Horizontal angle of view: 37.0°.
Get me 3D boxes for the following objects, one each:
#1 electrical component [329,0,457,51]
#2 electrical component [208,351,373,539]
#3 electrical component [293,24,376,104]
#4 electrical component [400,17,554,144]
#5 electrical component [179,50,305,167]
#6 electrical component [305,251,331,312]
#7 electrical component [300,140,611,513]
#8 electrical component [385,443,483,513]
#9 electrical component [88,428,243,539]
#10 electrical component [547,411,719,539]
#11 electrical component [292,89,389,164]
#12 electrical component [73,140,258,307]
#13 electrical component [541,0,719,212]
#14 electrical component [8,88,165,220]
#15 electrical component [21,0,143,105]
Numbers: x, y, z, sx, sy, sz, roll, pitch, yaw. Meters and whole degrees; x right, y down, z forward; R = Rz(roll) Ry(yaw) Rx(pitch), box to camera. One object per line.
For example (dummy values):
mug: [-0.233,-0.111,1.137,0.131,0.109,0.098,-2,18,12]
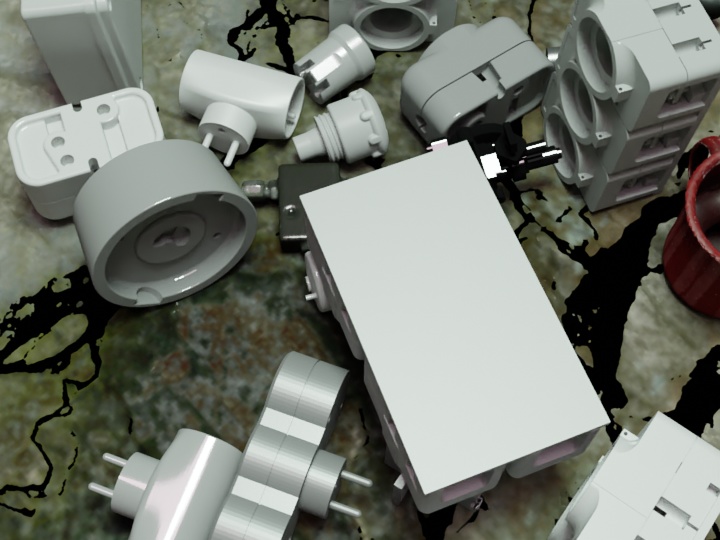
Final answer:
electrical component: [0.024,-0.220,0.731,0.089,0.150,0.061,2,64,0]
electrical component: [-0.031,0.121,0.626,0.074,0.052,0.138,19,67,7]
electrical component: [-0.019,-0.144,0.757,0.046,0.040,0.040,-38,71,-11]
electrical component: [0.077,-0.129,0.742,0.095,0.053,0.059,-31,69,-14]
electrical component: [-0.087,-0.106,0.735,0.077,0.043,0.079,16,66,7]
electrical component: [0.000,0.000,0.689,0.078,0.040,0.040,-15,66,-8]
electrical component: [0.048,0.031,0.617,0.105,0.060,0.186,-19,66,-9]
electrical component: [0.053,0.107,0.639,0.064,0.042,0.081,30,69,14]
electrical component: [-0.118,0.130,0.625,0.079,0.044,0.077,19,66,8]
electrical component: [0.119,0.173,0.574,0.060,0.105,0.186,34,69,14]
electrical component: [-0.014,-0.092,0.731,0.062,0.048,0.048,-21,67,-2]
electrical component: [-0.125,-0.034,0.670,0.108,0.108,0.060,-25,62,-12]
electrical component: [0.165,-0.114,0.683,0.062,0.150,0.089,-17,66,-9]
electrical component: [-0.175,-0.074,0.711,0.095,0.059,0.053,-17,67,-8]
electrical component: [-0.189,-0.186,0.737,0.056,0.108,0.108,-6,65,0]
